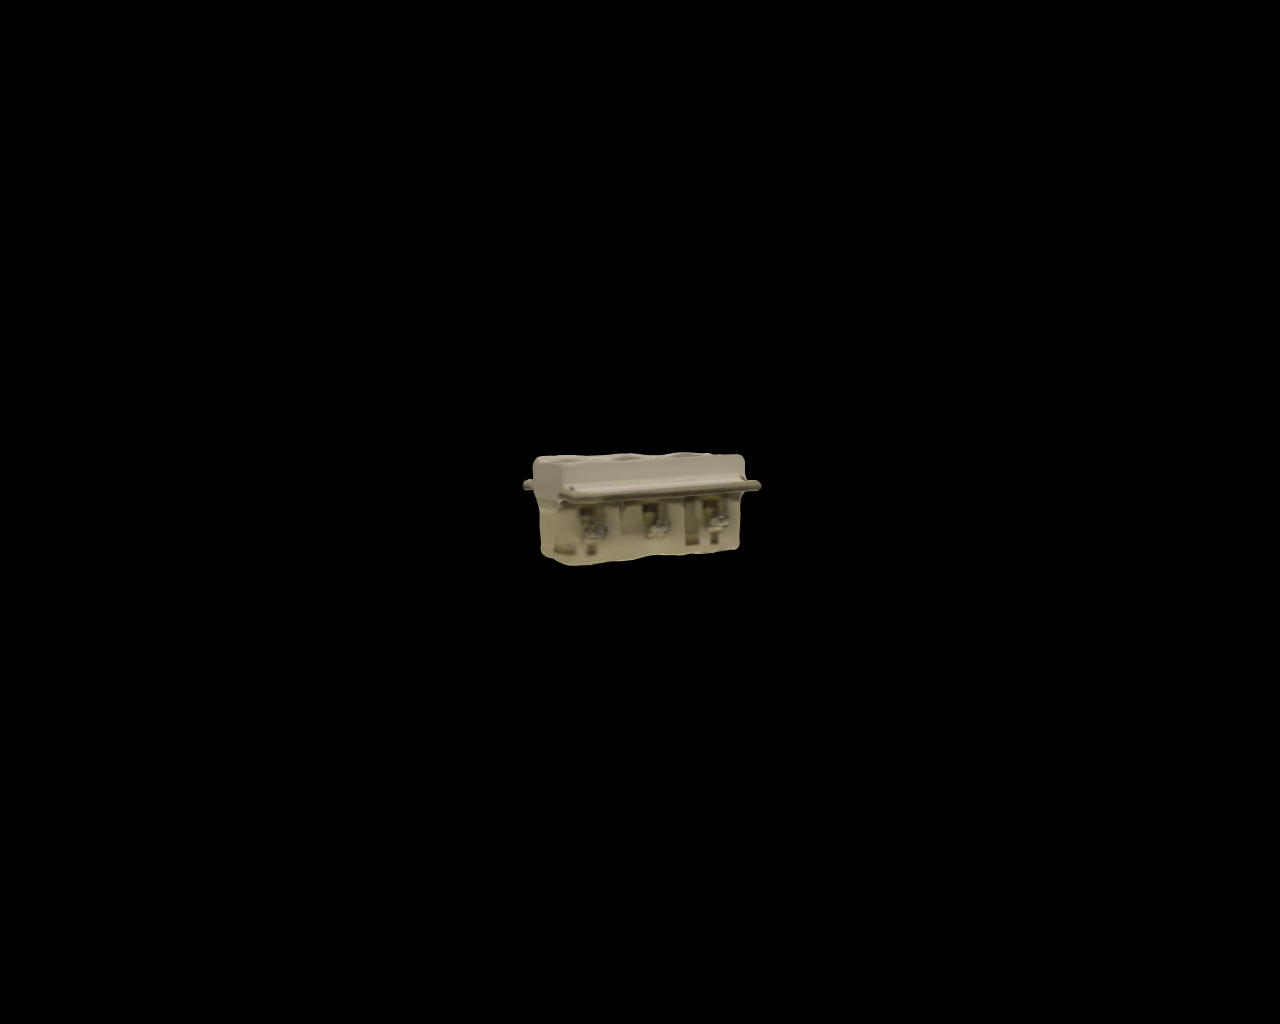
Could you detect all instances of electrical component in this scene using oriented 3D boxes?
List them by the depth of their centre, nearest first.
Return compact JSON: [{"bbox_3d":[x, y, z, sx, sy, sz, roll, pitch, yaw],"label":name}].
[{"bbox_3d":[0.001,-0.003,0.650,0.121,0.063,0.079,-3,8,-26],"label":"electrical component"}]
